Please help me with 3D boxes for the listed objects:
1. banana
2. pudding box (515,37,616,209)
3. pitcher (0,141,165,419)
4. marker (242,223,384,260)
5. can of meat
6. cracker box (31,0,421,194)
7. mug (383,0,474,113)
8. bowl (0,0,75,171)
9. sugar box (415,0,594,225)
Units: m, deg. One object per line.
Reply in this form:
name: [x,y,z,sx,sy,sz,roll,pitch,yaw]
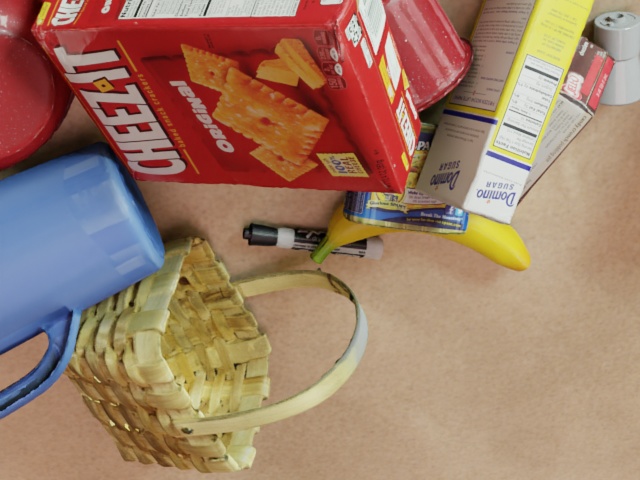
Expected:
banana: [0.091,-0.011,0.898,0.197,0.037,0.070,4,125,-13]
pudding box: [0.170,-0.087,0.804,0.039,0.090,0.114,34,132,2]
pitcher: [-0.241,0.032,0.797,0.243,0.145,0.149,-25,121,-2]
marker: [-0.006,0.001,0.903,0.121,0.020,0.020,6,126,-14]
can of meat: [0.072,-0.051,0.832,0.102,0.057,0.084,7,97,-15]
cracker box: [-0.056,-0.105,0.704,0.214,0.072,0.164,3,147,22]
mug: [0.041,-0.144,0.766,0.117,0.093,0.081,-5,133,42]
bowl: [-0.233,-0.106,0.724,0.161,0.055,0.162,-16,124,-26]
sugar box: [0.130,-0.105,0.756,0.048,0.093,0.176,15,97,-19]
